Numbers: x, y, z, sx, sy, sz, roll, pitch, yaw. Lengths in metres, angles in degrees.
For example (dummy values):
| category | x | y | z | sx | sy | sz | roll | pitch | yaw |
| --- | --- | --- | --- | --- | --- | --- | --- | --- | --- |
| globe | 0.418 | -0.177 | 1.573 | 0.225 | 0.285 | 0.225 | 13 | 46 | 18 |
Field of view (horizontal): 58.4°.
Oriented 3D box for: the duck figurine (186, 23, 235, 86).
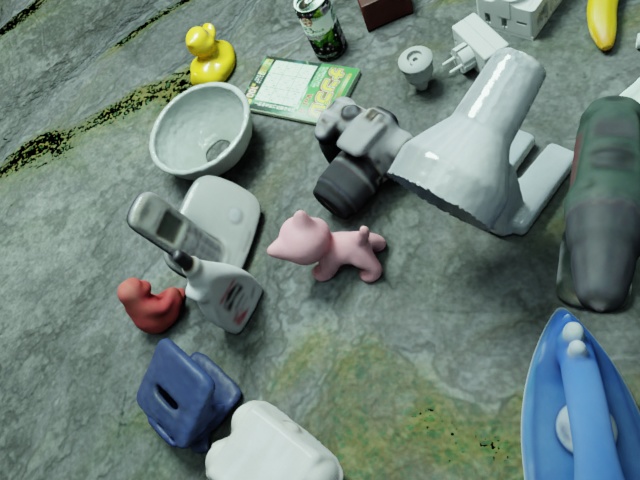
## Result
| category | x | y | z | sx | sy | sz | roll | pitch | yaw |
| --- | --- | --- | --- | --- | --- | --- | --- | --- | --- |
| duck figurine | -0.193 | -0.311 | 0.954 | 0.077 | 0.086 | 0.104 | 10 | 69 | 25 |

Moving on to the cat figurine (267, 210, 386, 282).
| category | x | y | z | sx | sy | sz | roll | pitch | yaw |
| --- | --- | --- | --- | --- | --- | --- | --- | --- | --- |
| cat figurine | 0.006 | 0.003 | 0.700 | 0.127 | 0.118 | 0.067 | -4 | 63 | 19 |

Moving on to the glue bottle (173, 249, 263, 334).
| category | x | y | z | sx | sy | sz | roll | pitch | yaw |
| --- | --- | --- | --- | --- | --- | --- | --- | --- | --- |
| glue bottle | -0.129 | 0.054 | 0.692 | 0.037 | 0.173 | 0.078 | 15 | 71 | 27 |

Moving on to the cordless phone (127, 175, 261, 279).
| category | x | y | z | sx | sy | sz | roll | pitch | yaw |
| --- | --- | --- | --- | --- | --- | --- | --- | --- | --- |
| cordless phone | -0.162 | -0.032 | 0.741 | 0.094 | 0.185 | 0.147 | 5 | 67 | 23 |

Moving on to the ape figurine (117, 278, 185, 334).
| category | x | y | z | sx | sy | sz | roll | pitch | yaw |
| --- | --- | --- | --- | --- | --- | --- | --- | --- | --- |
| ape figurine | -0.233 | 0.080 | 0.766 | 0.077 | 0.092 | 0.076 | 16 | 71 | 27 |

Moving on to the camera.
| category | x | y | z | sx | sy | sz | roll | pitch | yaw |
| --- | --- | --- | --- | --- | --- | --- | --- | --- | --- |
| camera | 0.040 | -0.108 | 0.753 | 0.142 | 0.101 | 0.137 | 35 | 80 | 31 |

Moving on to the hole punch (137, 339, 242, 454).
| category | x | y | z | sx | sy | sz | roll | pitch | yaw |
| --- | --- | --- | --- | --- | --- | --- | --- | --- | --- |
| hole punch | -0.166 | 0.188 | 0.686 | 0.108 | 0.091 | 0.101 | 32 | 79 | 31 |

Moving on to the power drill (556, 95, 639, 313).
| category | x | y | z | sx | sy | sz | roll | pitch | yaw |
| --- | --- | --- | --- | --- | --- | --- | --- | --- | --- |
| power drill | 0.272 | -0.010 | 0.551 | 0.075 | 0.209 | 0.230 | 5 | 66 | 23 |

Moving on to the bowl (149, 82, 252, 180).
| category | x | y | z | sx | sy | sz | roll | pitch | yaw |
| --- | --- | --- | --- | --- | --- | --- | --- | --- | --- |
| bowl | -0.169 | -0.153 | 0.871 | 0.167 | 0.075 | 0.167 | -9 | 62 | 17 |

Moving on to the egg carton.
| category | x | y | z | sx | sy | sz | roll | pitch | yaw |
| --- | --- | --- | --- | --- | --- | --- | --- | --- | --- |
| egg carton | -0.051 | 0.249 | 0.624 | 0.149 | 0.070 | 0.107 | 27 | 76 | 30 |

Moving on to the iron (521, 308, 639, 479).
| category | x | y | z | sx | sy | sz | roll | pitch | yaw |
| --- | --- | --- | --- | --- | --- | --- | --- | --- | --- |
| iron | 0.237 | 0.163 | 0.516 | 0.118 | 0.142 | 0.258 | -8 | 62 | 17 |

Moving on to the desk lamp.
| category | x | y | z | sx | sy | sz | roll | pitch | yaw |
| --- | --- | --- | --- | --- | --- | --- | --- | --- | --- |
| desk lamp | 0.182 | -0.088 | 0.622 | 0.117 | 0.214 | 0.203 | 32 | 79 | 31 |
